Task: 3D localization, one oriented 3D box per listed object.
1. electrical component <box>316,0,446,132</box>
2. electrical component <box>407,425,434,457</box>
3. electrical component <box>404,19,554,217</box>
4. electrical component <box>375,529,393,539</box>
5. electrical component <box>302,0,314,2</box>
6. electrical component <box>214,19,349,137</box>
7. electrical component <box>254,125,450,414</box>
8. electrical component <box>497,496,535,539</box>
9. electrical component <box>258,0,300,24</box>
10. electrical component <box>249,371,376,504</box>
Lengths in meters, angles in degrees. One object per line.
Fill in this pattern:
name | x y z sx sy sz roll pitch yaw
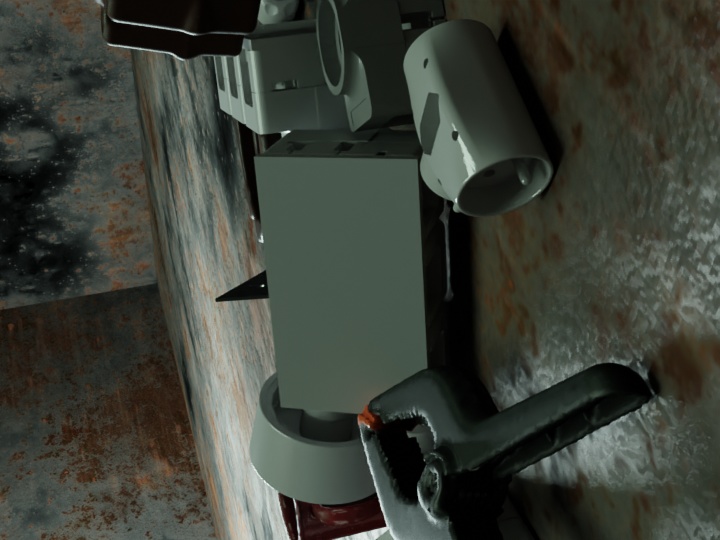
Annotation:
electrical component | 0.011 -0.122 0.563 0.050 0.056 0.089 165 95 -76
electrical component | 0.033 0.102 0.657 0.077 0.043 0.079 -119 23 -53
electrical component | 0.048 -0.057 0.484 0.079 0.043 0.077 103 153 -57
electrical component | 0.047 0.193 0.649 0.076 0.047 0.083 -44 39 29
electrical component | -0.016 -0.183 0.627 0.066 0.055 0.048 103 153 -58
electrical component | -0.036 -0.122 0.680 0.150 0.089 0.061 -138 41 -68
electrical component | 0.000 0.000 0.601 0.061 0.089 0.150 -55 -36 -62
electrical component | 0.056 0.161 0.567 0.061 0.062 0.096 -122 26 -57
electrical component | -0.068 -0.210 0.865 0.061 0.035 0.035 131 127 -75
electrical component | -0.024 0.107 0.767 0.108 0.108 0.060 -119 29 -53
